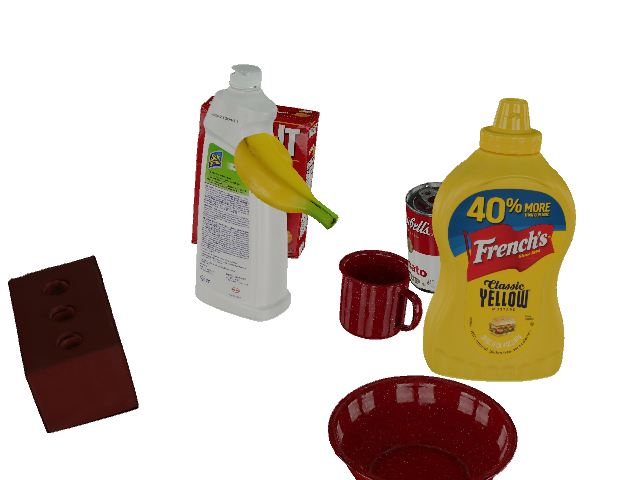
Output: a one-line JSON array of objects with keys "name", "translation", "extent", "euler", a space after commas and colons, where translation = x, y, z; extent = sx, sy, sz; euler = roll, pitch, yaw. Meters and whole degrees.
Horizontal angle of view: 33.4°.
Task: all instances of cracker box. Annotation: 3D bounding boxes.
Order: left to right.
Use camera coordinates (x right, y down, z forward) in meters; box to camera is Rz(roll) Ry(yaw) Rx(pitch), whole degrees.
[{"name": "cracker box", "translation": [-0.097, -0.090, 1.554], "extent": [0.164, 0.214, 0.072], "euler": [9, 22, 7]}]

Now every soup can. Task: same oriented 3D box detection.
[{"name": "soup can", "translation": [0.126, -0.003, 1.142], "extent": [0.068, 0.102, 0.068], "euler": [-4, 33, 2]}]

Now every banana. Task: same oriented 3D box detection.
[{"name": "banana", "translation": [-0.038, -0.053, 0.830], "extent": [0.069, 0.037, 0.198], "euler": [44, 6, -20]}]

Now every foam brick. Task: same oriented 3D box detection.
[{"name": "foam brick", "translation": [-0.138, 0.057, 0.594], "extent": [0.053, 0.051, 0.078], "euler": [-16, 43, -13]}]

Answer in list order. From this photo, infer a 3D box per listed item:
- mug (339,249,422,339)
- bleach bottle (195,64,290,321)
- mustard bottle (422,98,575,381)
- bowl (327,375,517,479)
[{"name": "mug", "translation": [0.075, 0.072, 1.307], "extent": [0.117, 0.081, 0.093], "euler": [23, 33, 32]}, {"name": "bleach bottle", "translation": [-0.074, -0.050, 1.080], "extent": [0.103, 0.251, 0.068], "euler": [17, 25, 26]}, {"name": "mustard bottle", "translation": [0.124, -0.001, 0.729], "extent": [0.096, 0.192, 0.058], "euler": [2, 16, -1]}, {"name": "bowl", "translation": [0.087, 0.184, 0.925], "extent": [0.162, 0.055, 0.162], "euler": [0, 28, 0]}]
